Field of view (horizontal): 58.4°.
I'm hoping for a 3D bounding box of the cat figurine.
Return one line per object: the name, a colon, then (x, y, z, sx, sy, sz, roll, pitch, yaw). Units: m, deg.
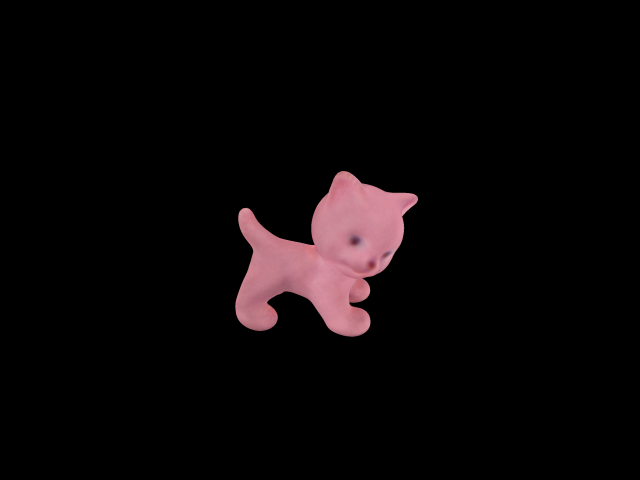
cat figurine: (0.004, 0.001, 0.400, 0.127, 0.118, 0.067, 2, 31, 3)
